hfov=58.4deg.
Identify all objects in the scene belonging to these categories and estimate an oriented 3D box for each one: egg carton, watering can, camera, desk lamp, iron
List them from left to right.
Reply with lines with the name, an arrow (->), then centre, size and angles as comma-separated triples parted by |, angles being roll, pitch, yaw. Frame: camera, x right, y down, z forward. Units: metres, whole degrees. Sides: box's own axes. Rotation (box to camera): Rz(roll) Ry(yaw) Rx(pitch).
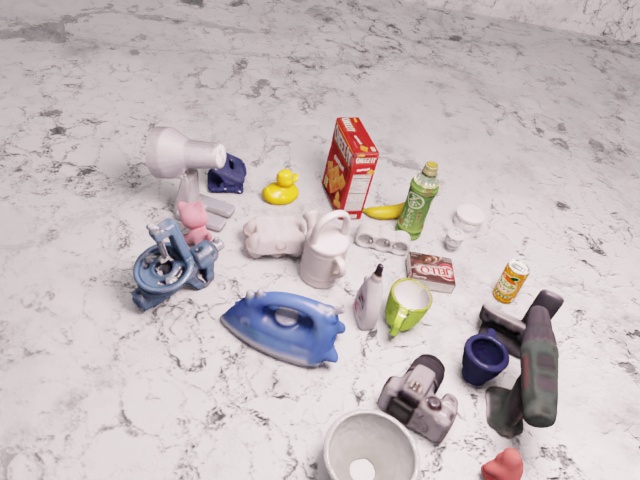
desk lamp -> -0.302, -0.154, 1.354 | 0.203, 0.213, 0.118 | 17, 42, 4
egg carton -> -0.105, -0.006, 1.354 | 0.150, 0.069, 0.107 | -2, 45, -17
iron -> -0.073, 0.152, 1.141 | 0.258, 0.141, 0.118 | 15, 42, 2
watering can -> 0.010, 0.005, 1.280 | 0.172, 0.194, 0.101 | 36, 47, 23
camera -> 0.205, 0.287, 1.099 | 0.143, 0.101, 0.137 | 30, 45, 17

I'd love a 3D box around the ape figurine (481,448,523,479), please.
ape figurine -> 0.330, 0.401, 1.015 | 0.078, 0.092, 0.076 | 7, 43, -7

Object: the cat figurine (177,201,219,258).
cat figurine -> -0.277, -0.032, 1.302 | 0.067, 0.118, 0.127 | -18, 51, -30

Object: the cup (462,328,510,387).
cup -> 0.331, 0.246, 1.180 | 0.091, 0.095, 0.118 | 22, 43, 9

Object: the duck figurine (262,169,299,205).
duck figurine -> -0.099, -0.145, 1.492 | 0.105, 0.086, 0.077 | -16, 50, -29

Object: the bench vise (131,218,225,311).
bench vise -> -0.294, 0.022, 1.164 | 0.121, 0.220, 0.208 | 27, 44, 14

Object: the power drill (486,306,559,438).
power drill -> 0.387, 0.267, 1.087 | 0.075, 0.208, 0.229 | 13, 42, 0

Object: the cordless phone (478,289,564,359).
cordless phone -> 0.433, 0.153, 1.237 | 0.147, 0.185, 0.094 | 24, 43, 12

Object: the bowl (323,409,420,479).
bowl -> 0.082, 0.382, 0.984 | 0.167, 0.075, 0.167 | 7, 43, -7

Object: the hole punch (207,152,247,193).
hole punch -> -0.241, -0.185, 1.494 | 0.101, 0.091, 0.108 | 1, 44, -14

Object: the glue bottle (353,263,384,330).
glue bottle -> 0.108, 0.111, 1.208 | 0.037, 0.173, 0.078 | -4, 45, -18
